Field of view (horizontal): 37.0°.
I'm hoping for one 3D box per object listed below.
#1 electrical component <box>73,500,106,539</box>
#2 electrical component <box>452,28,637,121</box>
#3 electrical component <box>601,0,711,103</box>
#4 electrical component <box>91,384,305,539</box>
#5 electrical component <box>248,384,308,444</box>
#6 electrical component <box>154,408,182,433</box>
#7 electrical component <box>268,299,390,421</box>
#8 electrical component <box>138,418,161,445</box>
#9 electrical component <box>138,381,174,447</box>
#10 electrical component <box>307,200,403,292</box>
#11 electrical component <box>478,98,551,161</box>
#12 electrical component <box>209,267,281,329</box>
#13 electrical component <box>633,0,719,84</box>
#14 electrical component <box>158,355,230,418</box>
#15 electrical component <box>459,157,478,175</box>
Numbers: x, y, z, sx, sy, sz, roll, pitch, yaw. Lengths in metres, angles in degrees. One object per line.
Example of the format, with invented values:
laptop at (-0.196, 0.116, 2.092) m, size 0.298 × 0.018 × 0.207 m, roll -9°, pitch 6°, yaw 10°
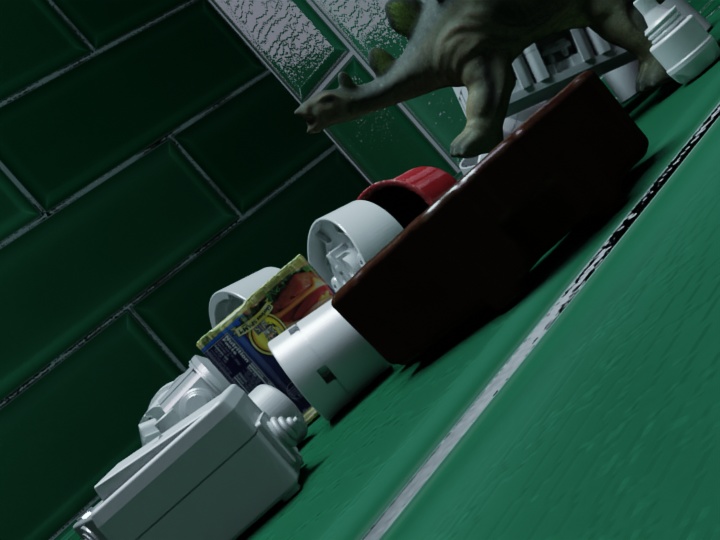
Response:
electrical component at (-0.129, 0.147, 0.677) m, size 0.100 × 0.048 × 0.100 m, roll -41°, pitch 2°, yaw -28°
electrical component at (0.148, -0.173, 0.854) m, size 0.150 × 0.061 × 0.089 m, roll -24°, pitch -2°, yaw 2°
electrical component at (0.253, -0.193, 0.935) m, size 0.099 × 0.064 × 0.099 m, roll -35°, pitch -12°, yaw -9°
electrical component at (-0.071, 0.094, 0.504) m, size 0.096 × 0.061 × 0.061 m, roll -41°, pitch 2°, yaw 0°
electrical component at (-0.064, 0.099, 0.601) m, size 0.078 × 0.040 × 0.040 m, roll -43°, pitch 2°, yaw -30°
electrical component at (-0.120, 0.127, 0.768) m, size 0.048 × 0.062 × 0.048 m, roll -42°, pitch 2°, yaw 1°
electrical component at (-0.016, 0.048, 0.599) m, size 0.047 × 0.055 × 0.055 m, roll -38°, pitch 2°, yaw -2°
electrical component at (-0.150, 0.152, 0.914) m, size 0.055 × 0.066 × 0.048 m, roll -21°, pitch -5°, yaw -18°
electrical component at (-0.161, 0.145, 0.986) m, size 0.080 × 0.080 × 0.051 m, roll -41°, pitch 7°, yaw 17°
electrical component at (0.000, 0.000, 0.809) m, size 0.064 × 0.099 × 0.099 m, roll -35°, pitch -1°, yaw -28°
electrical component at (0.158, -0.129, 0.922) m, size 0.052 × 0.074 × 0.138 m, roll 58°, pitch -128°, yaw -66°
electrical component at (-0.066, 0.049, 0.878) m, size 0.060 × 0.108 × 0.108 m, roll -35°, pitch -2°, yaw -31°
electrical component at (0.198, -0.150, 0.685) m, size 0.035 × 0.061 × 0.035 m, roll -41°, pitch 1°, yaw 1°
electrical component at (-0.113, 0.108, 0.837) m, size 0.051 × 0.080 × 0.080 m, roll -47°, pitch 2°, yaw -6°
electrical component at (0.143, -0.099, 1.002) m, size 0.099 × 0.064 × 0.099 m, roll -32°, pitch 14°, yaw 9°
